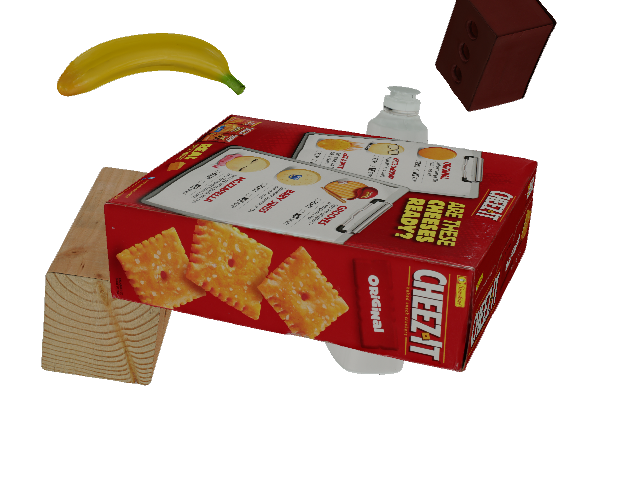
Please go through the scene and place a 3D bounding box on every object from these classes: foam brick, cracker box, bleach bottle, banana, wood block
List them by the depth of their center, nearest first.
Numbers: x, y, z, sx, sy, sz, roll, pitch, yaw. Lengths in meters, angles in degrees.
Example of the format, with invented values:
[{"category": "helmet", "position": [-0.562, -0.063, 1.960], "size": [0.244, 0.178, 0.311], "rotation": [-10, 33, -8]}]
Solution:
[{"category": "cracker box", "position": [0.006, -0.007, 0.638], "size": [0.214, 0.072, 0.164], "rotation": [11, 28, 19]}, {"category": "foam brick", "position": [0.123, -0.140, 0.764], "size": [0.051, 0.053, 0.078], "rotation": [-18, -31, -22]}, {"category": "wood block", "position": [-0.167, 0.023, 0.912], "size": [0.090, 0.091, 0.206], "rotation": [9, 26, -3]}, {"category": "bleach bottle", "position": [0.054, -0.013, 0.950], "size": [0.068, 0.251, 0.102], "rotation": [3, 19, -14]}, {"category": "banana", "position": [-0.171, -0.176, 1.059], "size": [0.197, 0.070, 0.037], "rotation": [-7, -39, -30]}]
